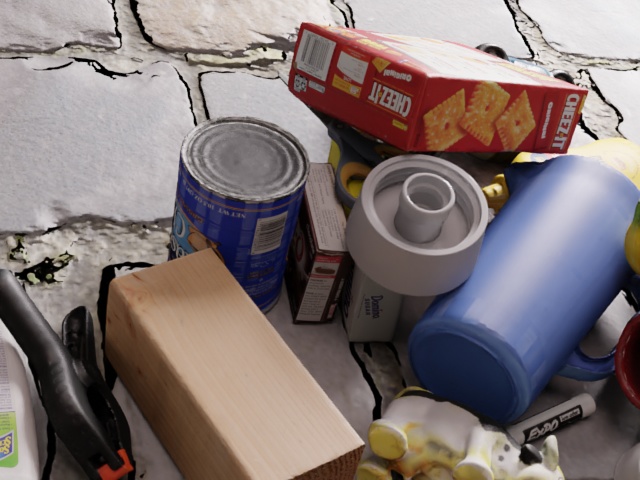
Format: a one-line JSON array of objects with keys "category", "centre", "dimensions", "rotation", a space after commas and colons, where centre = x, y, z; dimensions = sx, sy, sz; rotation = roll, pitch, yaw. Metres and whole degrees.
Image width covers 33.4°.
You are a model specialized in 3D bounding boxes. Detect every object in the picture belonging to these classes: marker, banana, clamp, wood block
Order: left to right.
[{"category": "clamp", "centre": [-0.177, 0.101, 0.780], "dimensions": [0.171, 0.039, 0.120], "rotation": [60, 14, 17]}, {"category": "wood block", "centre": [-0.069, 0.114, 0.778], "dimensions": [0.090, 0.090, 0.206], "rotation": [-19, 52, -31]}, {"category": "marker", "centre": [0.172, 0.150, 0.858], "dimensions": [0.120, 0.020, 0.020], "rotation": [-16, 51, -29]}, {"category": "banana", "centre": [0.319, 0.016, 0.901], "dimensions": [0.197, 0.070, 0.037], "rotation": [13, 44, -33]}]

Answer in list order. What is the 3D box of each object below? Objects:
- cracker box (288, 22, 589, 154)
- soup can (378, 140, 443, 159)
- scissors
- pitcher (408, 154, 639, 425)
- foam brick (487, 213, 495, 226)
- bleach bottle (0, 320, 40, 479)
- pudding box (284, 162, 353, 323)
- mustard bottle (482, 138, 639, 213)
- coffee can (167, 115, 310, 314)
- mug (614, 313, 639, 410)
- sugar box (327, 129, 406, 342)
[{"category": "cracker box", "centre": [0.103, -0.130, 0.941], "dimensions": [0.213, 0.072, 0.164], "rotation": [-2, 24, -42]}, {"category": "soup can", "centre": [0.079, -0.127, 1.086], "dimensions": [0.068, 0.069, 0.102], "rotation": [-5, 46, -20]}, {"category": "scissors", "centre": [0.010, -0.083, 0.924], "dimensions": [0.202, 0.016, 0.096], "rotation": [34, 49, 23]}, {"category": "pitcher", "centre": [0.185, 0.048, 0.897], "dimensions": [0.149, 0.145, 0.242], "rotation": [10, 39, 36]}, {"category": "foam brick", "centre": [0.115, 0.001, 0.974], "dimensions": [0.053, 0.051, 0.078], "rotation": [31, 45, 17]}, {"category": "bleach bottle", "centre": [-0.249, 0.131, 0.734], "dimensions": [0.102, 0.068, 0.251], "rotation": [-5, 49, -20]}, {"category": "pudding box", "centre": [-0.006, 0.001, 0.913], "dimensions": [0.039, 0.090, 0.113], "rotation": [0, 45, -17]}, {"category": "mustard bottle", "centre": [0.243, -0.052, 1.060], "dimensions": [0.191, 0.058, 0.096], "rotation": [-8, 53, -22]}, {"category": "coffee can", "centre": [-0.070, -0.016, 0.876], "dimensions": [0.102, 0.140, 0.103], "rotation": [8, 43, -7]}, {"category": "mug", "centre": [0.298, 0.091, 0.868], "dimensions": [0.081, 0.093, 0.117], "rotation": [19, 66, -52]}, {"category": "sugar box", "centre": [0.036, -0.007, 0.930], "dimensions": [0.048, 0.093, 0.176], "rotation": [2, 44, -10]}]
